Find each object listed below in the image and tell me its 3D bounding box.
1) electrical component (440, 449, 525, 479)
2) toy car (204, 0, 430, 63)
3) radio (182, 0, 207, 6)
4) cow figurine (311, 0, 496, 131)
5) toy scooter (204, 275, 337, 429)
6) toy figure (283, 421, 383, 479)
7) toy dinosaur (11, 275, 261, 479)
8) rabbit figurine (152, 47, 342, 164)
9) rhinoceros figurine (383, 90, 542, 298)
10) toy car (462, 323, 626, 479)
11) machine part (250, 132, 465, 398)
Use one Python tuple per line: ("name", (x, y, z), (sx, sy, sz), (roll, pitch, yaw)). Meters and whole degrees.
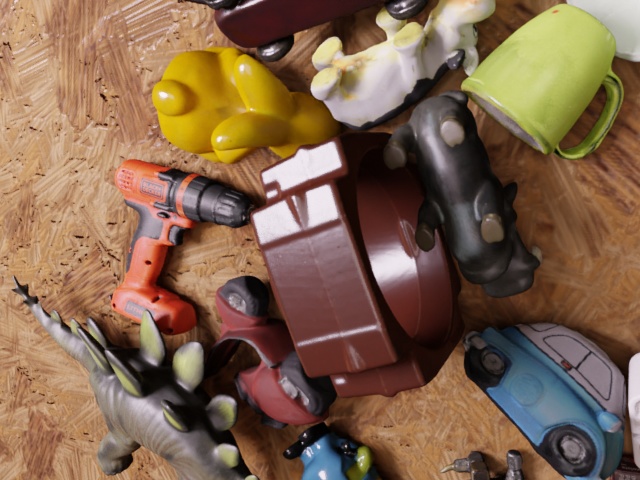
("electrical component", (0.166, 0.259, 0.536), (0.078, 0.045, 0.102), (-12, 97, -4))
("toy car", (-0.003, -0.207, 0.442), (0.202, 0.089, 0.053), (-7, 64, 33))
("radio", (-0.143, -0.272, 0.477), (0.131, 0.229, 0.073), (18, 101, 23))
("cow figurine", (0.082, -0.157, 0.481), (0.167, 0.098, 0.068), (-22, 50, 21))
("toy scooter", (-0.073, 0.140, 0.599), (0.135, 0.075, 0.184), (-43, 79, 26))
("toy figure", (0.041, 0.277, 0.570), (0.180, 0.089, 0.082), (53, 144, 18))
("toy dinosaur", (-0.199, 0.179, 0.615), (0.472, 0.105, 0.198), (20, 123, 24))
("rabbit figurine", (-0.062, -0.128, 0.523), (0.173, 0.162, 0.121), (18, 93, 1))
("rhinoceros figurine", (0.127, -0.032, 0.465), (0.073, 0.112, 0.190), (-21, 103, 32))
("toy car", (0.206, 0.128, 0.473), (0.103, 0.109, 0.162), (-40, 69, -1))
("machine part", (0.041, 0.015, 0.460), (0.087, 0.201, 0.201), (-19, 91, 28))
